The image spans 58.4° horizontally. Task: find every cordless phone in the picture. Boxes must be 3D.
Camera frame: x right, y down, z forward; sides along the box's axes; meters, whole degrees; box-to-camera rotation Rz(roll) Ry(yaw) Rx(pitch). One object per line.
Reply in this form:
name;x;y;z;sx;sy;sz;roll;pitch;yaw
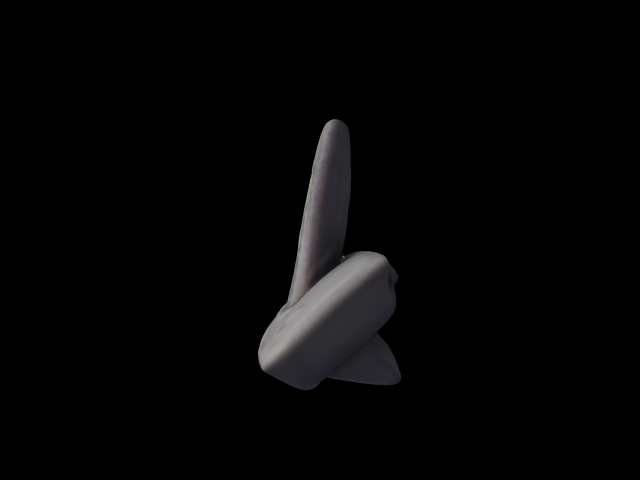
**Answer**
cordless phone;0.004;0.001;0.400;0.094;0.185;0.147;0;0;-8
